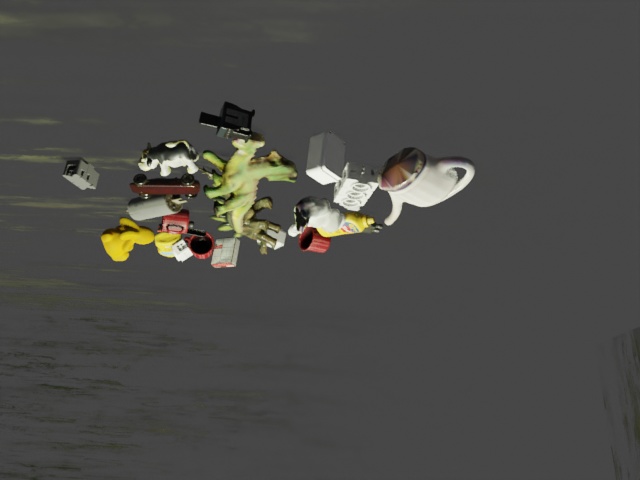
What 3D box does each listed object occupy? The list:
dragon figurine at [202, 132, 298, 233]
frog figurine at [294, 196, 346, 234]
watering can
[{"bbox_3d":[-0.179,-0.154,1.411,0.242,0.402,0.125,-10,58,5],"label":"dragon figurine"},{"bbox_3d":[0.005,-0.081,1.608,0.160,0.134,0.125,-11,60,-23],"label":"frog figurine"},{"bbox_3d":[0.244,-0.137,1.388,0.223,0.342,0.106,20,53,-35],"label":"watering can"}]
